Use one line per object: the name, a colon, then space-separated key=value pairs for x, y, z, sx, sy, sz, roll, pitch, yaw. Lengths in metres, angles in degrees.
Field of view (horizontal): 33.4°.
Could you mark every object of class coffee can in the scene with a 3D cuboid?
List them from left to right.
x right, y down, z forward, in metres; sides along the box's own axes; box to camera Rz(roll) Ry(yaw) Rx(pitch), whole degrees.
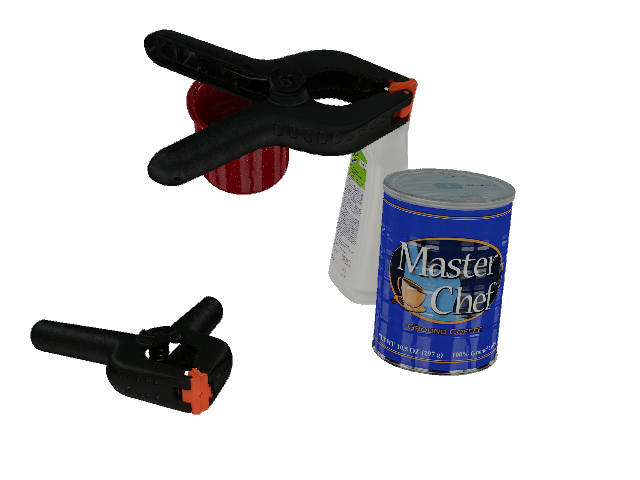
coffee can: x=0.096 y=0.022 z=0.849 sx=0.103 sy=0.140 sz=0.103 roll=3 pitch=17 yaw=-1

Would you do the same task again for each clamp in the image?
clamp: x=-0.118 y=0.085 z=0.835 sx=0.164 sy=0.036 sz=0.210 roll=-10 pitch=16 yaw=-30
clamp: x=-0.027 y=-0.076 z=0.643 sx=0.171 sy=0.120 sz=0.039 roll=3 pitch=-33 yaw=-1

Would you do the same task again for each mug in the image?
mug: x=-0.058 y=-0.100 z=0.939 sx=0.117 sy=0.093 sz=0.081 roll=-27 pitch=-33 yaw=-21

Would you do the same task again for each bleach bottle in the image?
bleach bottle: x=0.065 y=-0.059 z=1.235 sx=0.068 sy=0.251 sz=0.103 roll=-1 pitch=22 yaw=-23
